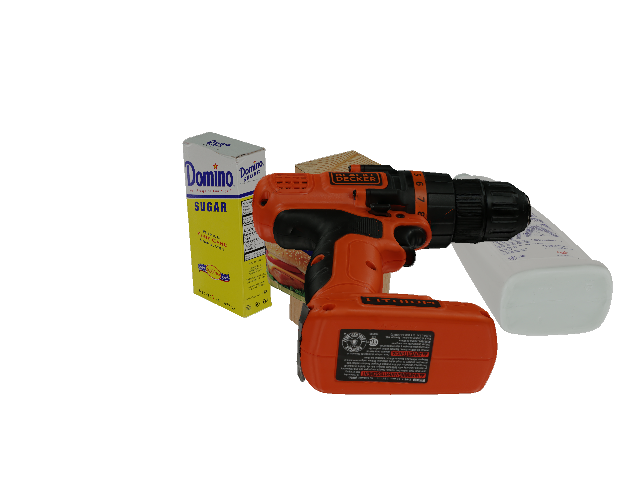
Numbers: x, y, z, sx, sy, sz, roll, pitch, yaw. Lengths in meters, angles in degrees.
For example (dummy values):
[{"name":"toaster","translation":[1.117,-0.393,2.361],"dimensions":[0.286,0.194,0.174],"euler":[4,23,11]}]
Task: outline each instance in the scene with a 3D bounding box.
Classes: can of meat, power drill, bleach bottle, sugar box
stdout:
[{"name":"can of meat","translation":[-0.004,0.004,0.894],"dimensions":[0.057,0.084,0.102],"euler":[-28,38,-36]},{"name":"power drill","translation":[0.051,0.015,0.643],"dimensions":[0.184,0.057,0.187],"euler":[-1,30,-3]},{"name":"bleach bottle","translation":[0.175,-0.002,0.995],"dimensions":[0.102,0.068,0.251],"euler":[-2,26,-9]},{"name":"sugar box","translation":[-0.097,-0.017,1.110],"dimensions":[0.048,0.176,0.093],"euler":[-23,29,-38]}]

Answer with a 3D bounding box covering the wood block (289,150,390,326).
[{"name":"wood block","translation":[0.025,0.011,1.264],"dimensions":[0.090,0.206,0.090],"euler":[-17,33,-33]}]
